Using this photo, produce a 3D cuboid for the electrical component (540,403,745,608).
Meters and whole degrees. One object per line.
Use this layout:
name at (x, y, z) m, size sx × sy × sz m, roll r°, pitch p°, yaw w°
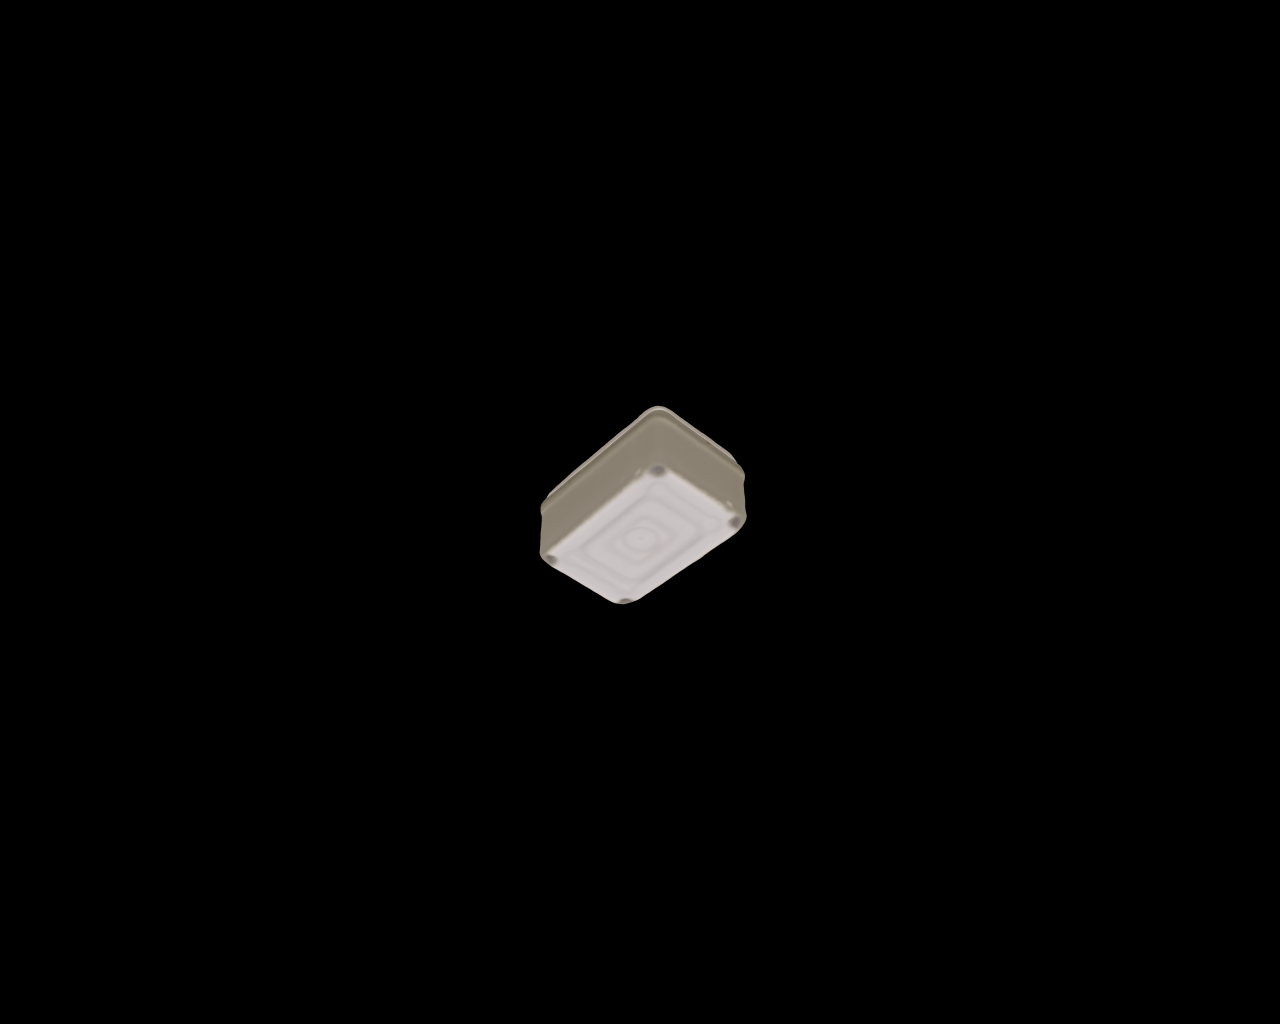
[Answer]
electrical component at (0.001, -0.003, 0.650) m, size 0.078 × 0.057 × 0.113 m, roll 33°, pitch -54°, yaw -29°
